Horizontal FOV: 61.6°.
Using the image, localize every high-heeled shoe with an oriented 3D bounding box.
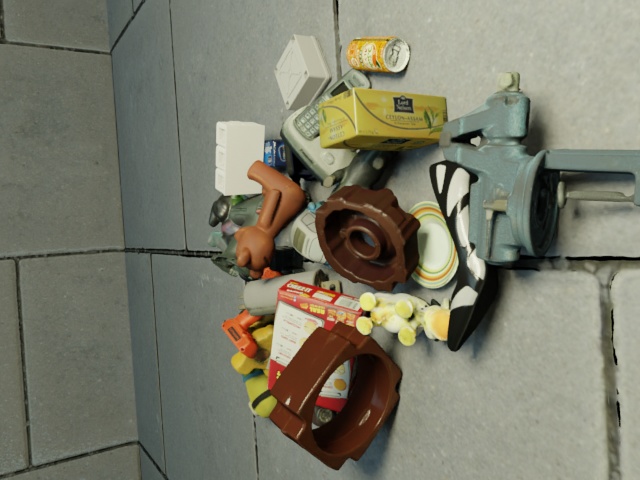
[{"bbox_3d":[0.177,0.015,0.733,0.145,0.086,0.248,26,98,32],"label":"high-heeled shoe"}]

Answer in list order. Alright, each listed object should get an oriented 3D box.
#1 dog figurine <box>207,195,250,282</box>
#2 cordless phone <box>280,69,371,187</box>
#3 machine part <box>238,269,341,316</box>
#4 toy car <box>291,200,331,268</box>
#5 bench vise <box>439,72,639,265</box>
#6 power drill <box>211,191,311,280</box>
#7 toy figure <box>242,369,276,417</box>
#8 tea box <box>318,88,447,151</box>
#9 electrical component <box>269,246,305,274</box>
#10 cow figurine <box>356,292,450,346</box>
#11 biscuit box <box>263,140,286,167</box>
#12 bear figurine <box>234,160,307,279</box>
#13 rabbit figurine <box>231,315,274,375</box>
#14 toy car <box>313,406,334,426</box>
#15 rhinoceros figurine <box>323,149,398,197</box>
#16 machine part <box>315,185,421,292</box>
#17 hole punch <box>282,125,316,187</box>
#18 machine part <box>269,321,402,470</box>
[{"bbox_3d":[-0.182,-0.004,1.318,0.219,0.108,0.191,32,118,47],"label":"dog figurine"},{"bbox_3d":[0.036,-0.199,0.955,0.184,0.089,0.146,-41,92,9],"label":"cordless phone"},{"bbox_3d":[-0.069,0.109,1.099,0.243,0.079,0.079,-12,82,27],"label":"machine part"},{"bbox_3d":[-0.002,-0.003,1.025,0.162,0.103,0.109,51,136,46],"label":"toy car"},{"bbox_3d":[0.257,-0.076,0.591,0.241,0.129,0.223,8,91,37],"label":"bench vise"},{"bbox_3d":[-0.139,-0.020,1.169,0.232,0.086,0.207,1,62,46],"label":"power drill"},{"bbox_3d":[-0.147,0.347,1.325,0.089,0.082,0.180,-47,53,53],"label":"toy figure"},{"bbox_3d":[0.093,-0.171,0.784,0.098,0.169,0.068,-4,90,60],"label":"tea box"},{"bbox_3d":[-0.077,0.043,1.176,0.119,0.075,0.047,10,103,62],"label":"electrical component"},{"bbox_3d":[0.147,0.118,0.824,0.168,0.098,0.068,6,97,39],"label":"cow figurine"},{"bbox_3d":[-0.125,-0.198,1.236,0.203,0.063,0.059,11,105,58],"label":"biscuit box"},{"bbox_3d":[-0.116,-0.034,1.050,0.132,0.120,0.196,32,84,26],"label":"bear figurine"},{"bbox_3d":[-0.150,0.223,1.290,0.173,0.122,0.162,-127,43,-68],"label":"rabbit figurine"},{"bbox_3d":[-0.014,0.287,1.127,0.089,0.053,0.202,165,95,-69],"label":"toy car"},{"bbox_3d":[0.058,-0.092,0.913,0.073,0.112,0.190,36,115,12],"label":"rhinoceros figurine"},{"bbox_3d":[0.074,-0.003,0.837,0.180,0.056,0.179,24,136,26],"label":"machine part"},{"bbox_3d":[-0.022,-0.175,1.067,0.116,0.092,0.142,60,-160,-88],"label":"hole punch"},{"bbox_3d":[0.028,0.251,0.881,0.087,0.200,0.201,17,64,47],"label":"machine part"}]
